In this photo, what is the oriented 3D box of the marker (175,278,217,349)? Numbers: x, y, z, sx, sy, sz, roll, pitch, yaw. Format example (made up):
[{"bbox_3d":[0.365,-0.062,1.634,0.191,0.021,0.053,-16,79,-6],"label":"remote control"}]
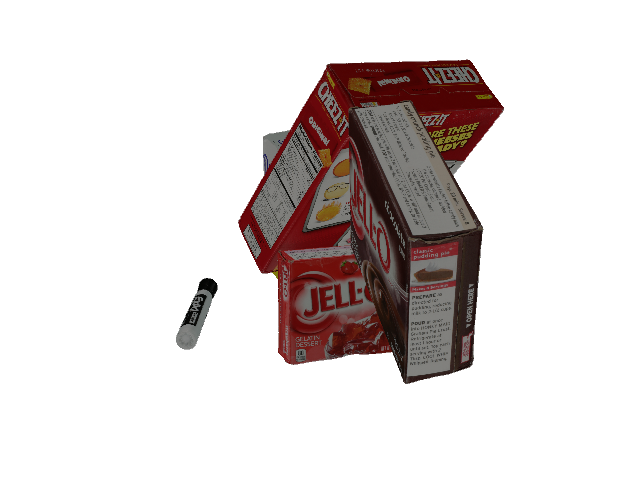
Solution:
[{"bbox_3d":[-0.115,0.066,1.004,0.020,0.020,0.121,0,22,5],"label":"marker"}]

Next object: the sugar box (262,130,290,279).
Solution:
[{"bbox_3d":[-0.035,-0.033,1.272,0.048,0.176,0.093,-13,26,-19],"label":"sugar box"}]

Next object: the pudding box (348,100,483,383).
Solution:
[{"bbox_3d":[0.043,-0.002,0.522,0.039,0.090,0.113,-11,40,-10],"label":"pudding box"}]

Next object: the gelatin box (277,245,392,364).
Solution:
[{"bbox_3d":[0.015,0.042,0.727,0.089,0.073,0.030,-4,15,-20],"label":"gelatin box"}]

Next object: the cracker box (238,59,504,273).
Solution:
[{"bbox_3d":[0.039,-0.067,0.966,0.163,0.072,0.214,-9,-32,-35],"label":"cracker box"}]
